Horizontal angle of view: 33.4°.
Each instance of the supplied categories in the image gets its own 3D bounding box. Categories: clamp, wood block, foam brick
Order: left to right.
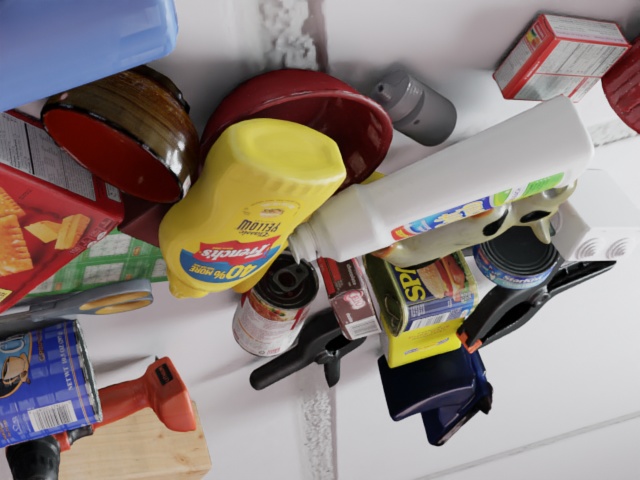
[{"bbox_3d":[-0.244,0.252,1.240,0.205,0.090,0.091,0,146,-31],"label":"wood block"},{"bbox_3d":[-0.123,-0.030,0.863,0.051,0.053,0.078,-32,147,23],"label":"foam brick"},{"bbox_3d":[-0.007,0.126,1.216,0.120,0.039,0.172,-8,146,-30],"label":"clamp"},{"bbox_3d":[0.248,0.055,1.210,0.210,0.036,0.164,-43,147,11],"label":"clamp"}]

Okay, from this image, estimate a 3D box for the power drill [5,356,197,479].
[{"bbox_3d":[-0.224,0.186,1.080,0.187,0.185,0.057,-14,111,-14],"label":"power drill"}]

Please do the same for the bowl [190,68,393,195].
[{"bbox_3d":[-0.028,-0.082,0.825,0.162,0.055,0.162,-14,151,-8],"label":"bowl"}]

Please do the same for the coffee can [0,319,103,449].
[{"bbox_3d":[-0.287,0.141,1.008,0.140,0.103,0.103,-14,151,-10],"label":"coffee can"}]

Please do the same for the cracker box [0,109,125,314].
[{"bbox_3d":[-0.272,-0.026,0.760,0.164,0.072,0.213,-33,148,24],"label":"cracker box"}]

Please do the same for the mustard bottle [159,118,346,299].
[{"bbox_3d":[-0.068,-0.012,0.805,0.096,0.058,0.192,3,145,-35],"label":"mustard bottle"}]

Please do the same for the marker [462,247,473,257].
[{"bbox_3d":[0.111,0.018,1.118,0.121,0.020,0.020,-11,150,-13],"label":"marker"}]

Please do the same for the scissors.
[{"bbox_3d":[-0.243,0.067,0.994,0.202,0.016,0.096,-14,167,14],"label":"scissors"}]

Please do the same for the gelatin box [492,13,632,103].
[{"bbox_3d":[0.197,-0.147,0.872,0.089,0.030,0.073,-3,147,-32],"label":"gelatin box"}]

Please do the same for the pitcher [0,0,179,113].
[{"bbox_3d":[-0.204,-0.122,0.570,0.242,0.149,0.145,-18,139,-9],"label":"pitcher"}]

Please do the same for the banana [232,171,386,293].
[{"bbox_3d":[-0.013,-0.015,0.950,0.198,0.037,0.069,-27,111,21],"label":"banana"}]

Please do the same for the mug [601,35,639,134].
[{"bbox_3d":[0.282,-0.133,0.876,0.117,0.093,0.082,-33,173,-45],"label":"mug"}]

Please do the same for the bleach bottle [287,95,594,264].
[{"bbox_3d":[0.092,-0.039,0.871,0.250,0.068,0.102,-22,171,-7],"label":"bleach bottle"}]

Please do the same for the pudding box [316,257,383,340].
[{"bbox_3d":[0.022,0.035,1.023,0.039,0.090,0.113,-18,152,2],"label":"pudding box"}]

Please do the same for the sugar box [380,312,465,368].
[{"bbox_3d":[0.117,0.081,1.203,0.093,0.048,0.176,-17,153,-6],"label":"sugar box"}]

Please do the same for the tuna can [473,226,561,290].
[{"bbox_3d":[0.199,0.007,1.083,0.086,0.086,0.034,-12,152,-12],"label":"tuna can"}]

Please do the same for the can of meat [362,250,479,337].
[{"bbox_3d":[0.099,0.037,1.061,0.083,0.102,0.057,-12,152,-16],"label":"can of meat"}]

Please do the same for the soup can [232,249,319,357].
[{"bbox_3d":[-0.046,0.064,1.055,0.068,0.068,0.102,-7,149,-21],"label":"soup can"}]
